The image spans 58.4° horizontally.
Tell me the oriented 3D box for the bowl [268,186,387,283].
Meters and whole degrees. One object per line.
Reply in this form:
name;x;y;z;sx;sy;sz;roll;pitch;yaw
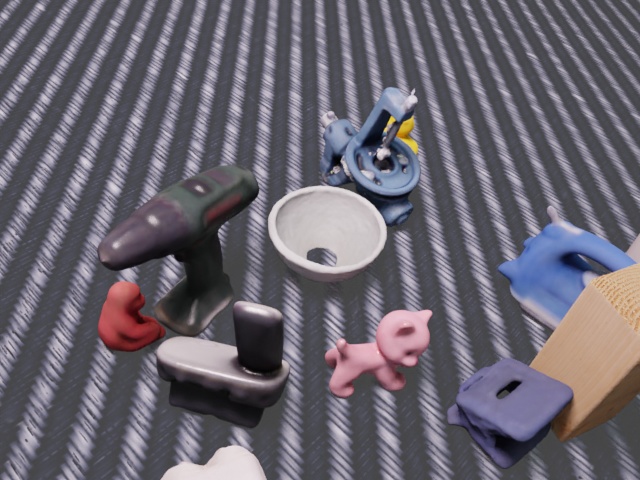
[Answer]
bowl;0.007;0.003;0.816;0.167;0.075;0.167;5;46;-5

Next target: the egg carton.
egg carton;-0.090;0.276;0.544;0.107;0.069;0.150;-15;51;-22

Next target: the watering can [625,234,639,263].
watering can;0.514;-0.005;0.821;0.101;0.194;0.173;4;46;-5

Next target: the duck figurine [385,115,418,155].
duck figurine;0.141;-0.187;1.011;0.077;0.086;0.104;0;47;-8

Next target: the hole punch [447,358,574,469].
hole punch;0.217;0.189;0.661;0.109;0.091;0.100;-27;56;-30

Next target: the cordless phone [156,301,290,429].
cordless phone;-0.103;0.112;0.618;0.147;0.185;0.094;11;46;2

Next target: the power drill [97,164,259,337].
power drill;-0.157;0.017;0.684;0.075;0.208;0.230;27;48;16

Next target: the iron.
iron;0.382;0.065;0.770;0.257;0.141;0.119;36;52;24

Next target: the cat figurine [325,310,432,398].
cat figurine;0.075;0.125;0.680;0.128;0.118;0.067;-5;48;-14

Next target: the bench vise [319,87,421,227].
bench vise;0.068;-0.147;0.867;0.207;0.220;0.122;30;49;19

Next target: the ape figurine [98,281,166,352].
ape figurine;-0.230;0.086;0.687;0.076;0.092;0.077;-15;51;-22
